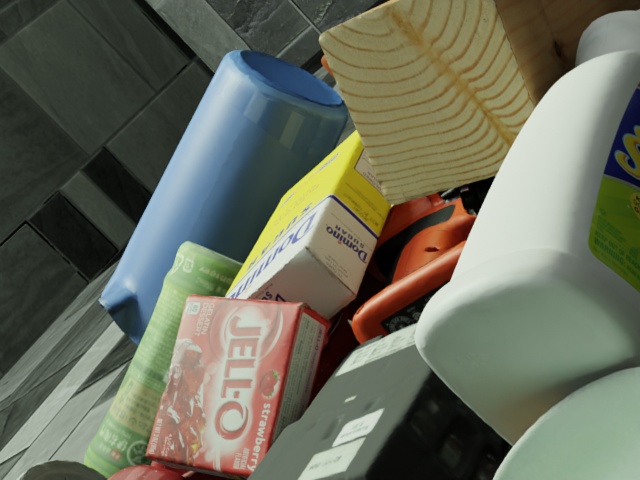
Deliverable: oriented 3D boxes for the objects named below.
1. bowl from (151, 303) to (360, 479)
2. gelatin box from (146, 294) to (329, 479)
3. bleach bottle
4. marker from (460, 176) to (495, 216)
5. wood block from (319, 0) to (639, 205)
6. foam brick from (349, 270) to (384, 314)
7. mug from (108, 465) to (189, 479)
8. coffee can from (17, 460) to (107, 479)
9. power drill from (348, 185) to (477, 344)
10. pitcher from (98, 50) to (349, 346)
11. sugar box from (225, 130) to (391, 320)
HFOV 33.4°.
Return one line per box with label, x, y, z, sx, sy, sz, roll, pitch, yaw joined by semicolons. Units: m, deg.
bowl;-0.025;0.099;0.626;0.162;0.055;0.162;-42;11;10
gelatin box;-0.042;0.073;0.534;0.073;0.030;0.089;2;70;33
bleach bottle;0.116;-0.027;0.427;0.068;0.102;0.250;-32;22;40
marker;0.127;-0.032;0.513;0.121;0.020;0.020;-14;10;-5
wood block;0.099;-0.104;0.563;0.090;0.091;0.205;-15;13;35
foam brick;0.005;0.041;0.744;0.078;0.051;0.053;-46;11;-13
mug;-0.104;0.172;0.541;0.117;0.093;0.081;-19;18;32
coffee can;-0.190;0.215;0.663;0.140;0.102;0.102;-39;12;25
power drill;0.093;-0.006;0.600;0.185;0.057;0.187;-36;11;22
pitcher;-0.067;-0.024;0.871;0.243;0.145;0.149;-63;5;20
sugar box;-0.004;0.000;0.641;0.093;0.048;0.176;-41;9;29
